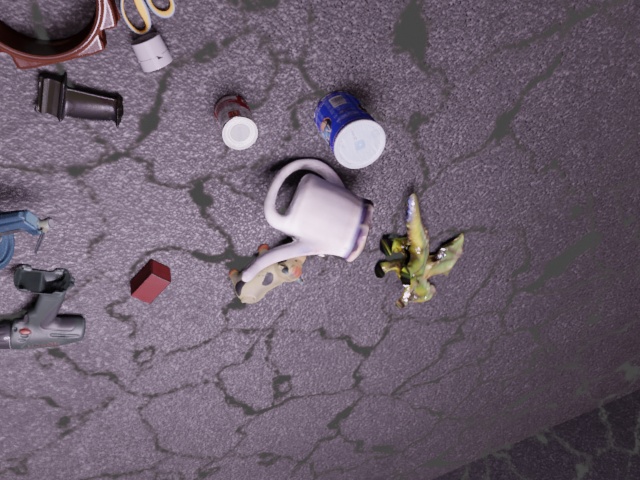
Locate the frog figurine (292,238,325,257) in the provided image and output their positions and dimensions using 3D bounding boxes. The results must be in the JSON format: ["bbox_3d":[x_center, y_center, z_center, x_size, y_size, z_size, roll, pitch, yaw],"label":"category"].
[{"bbox_3d":[0.004,-0.059,1.167,0.135,0.123,0.162,50,63,-31],"label":"frog figurine"}]

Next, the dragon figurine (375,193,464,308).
[{"bbox_3d":[0.281,0.033,1.349,0.244,0.124,0.401,-17,135,-31],"label":"dragon figurine"}]

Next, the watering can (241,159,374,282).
[{"bbox_3d":[-0.013,-0.024,1.011,0.224,0.356,0.102,23,140,-6],"label":"watering can"}]
